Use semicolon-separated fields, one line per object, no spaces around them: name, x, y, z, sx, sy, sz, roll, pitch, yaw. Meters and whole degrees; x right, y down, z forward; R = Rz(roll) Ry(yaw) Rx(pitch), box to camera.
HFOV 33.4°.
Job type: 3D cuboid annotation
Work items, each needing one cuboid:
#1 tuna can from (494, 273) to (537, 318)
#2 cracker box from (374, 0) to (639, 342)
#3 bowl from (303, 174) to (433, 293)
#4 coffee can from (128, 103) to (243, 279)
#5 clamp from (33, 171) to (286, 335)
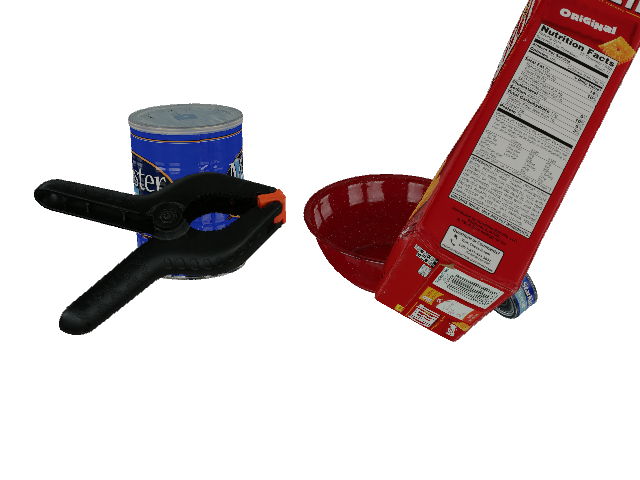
tuna can;0.219;0.052;1.286;0.033;0.086;0.086;-37;11;-15
cracker box;0.117;-0.055;0.660;0.072;0.213;0.164;28;-15;4
bowl;0.065;0.002;0.917;0.162;0.055;0.162;2;30;-1
coffee can;-0.120;-0.047;0.979;0.103;0.140;0.103;0;19;0
clamp;-0.111;-0.012;0.727;0.171;0.120;0.039;-20;-25;-17
